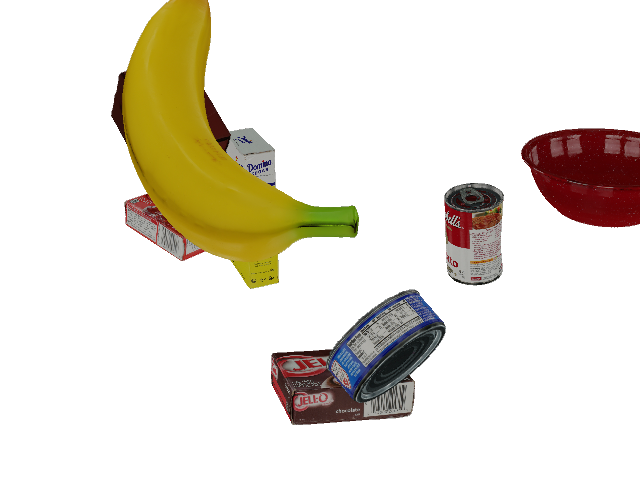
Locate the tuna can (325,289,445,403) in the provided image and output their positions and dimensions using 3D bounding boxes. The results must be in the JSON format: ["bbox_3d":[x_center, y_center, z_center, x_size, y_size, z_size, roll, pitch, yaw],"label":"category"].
[{"bbox_3d":[0.047,0.076,0.757,0.086,0.034,0.086,-34,-22,-16],"label":"tuna can"}]

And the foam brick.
[{"bbox_3d":[-0.107,-0.082,0.759,0.051,0.078,0.053,-22,-21,-28],"label":"foam brick"}]

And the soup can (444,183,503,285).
[{"bbox_3d":[0.181,-0.007,1.251,0.068,0.102,0.068,-4,30,2],"label":"soup can"}]

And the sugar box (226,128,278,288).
[{"bbox_3d":[-0.085,-0.040,1.307,0.048,0.176,0.093,-12,26,-17],"label":"sugar box"}]

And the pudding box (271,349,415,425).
[{"bbox_3d":[0.018,0.128,0.960,0.113,0.039,0.090,0,16,-14],"label":"pudding box"}]

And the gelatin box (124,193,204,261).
[{"bbox_3d":[-0.134,-0.021,1.032,0.089,0.030,0.073,30,37,33],"label":"gelatin box"}]

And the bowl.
[{"bbox_3d":[0.268,-0.055,0.999,0.162,0.055,0.162,-1,25,0],"label":"bowl"}]

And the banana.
[{"bbox_3d":[-0.053,-0.050,0.474,0.069,0.037,0.198,-17,47,-17],"label":"banana"}]
